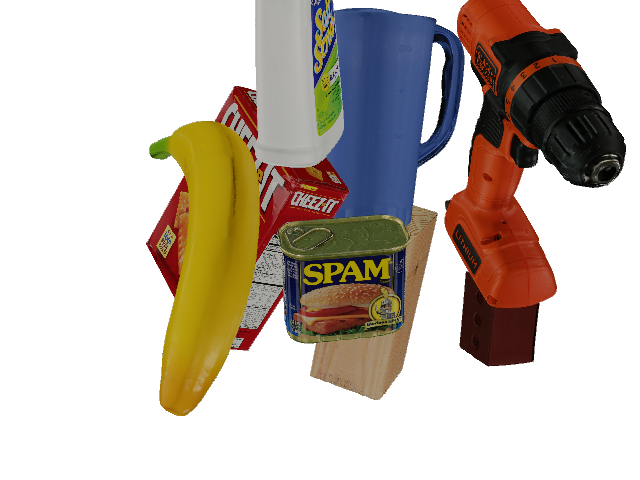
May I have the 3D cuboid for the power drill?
[{"bbox_3d":[0.134,-0.046,0.698,0.057,0.188,0.184,-8,43,-11],"label":"power drill"}]

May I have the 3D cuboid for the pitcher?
[{"bbox_3d":[0.061,-0.127,1.156,0.149,0.243,0.144,7,10,25],"label":"pitcher"}]

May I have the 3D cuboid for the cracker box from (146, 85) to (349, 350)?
[{"bbox_3d":[-0.082,-0.022,1.079,0.071,0.214,0.164,9,34,-39],"label":"cracker box"}]

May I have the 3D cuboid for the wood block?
[{"bbox_3d":[0.060,0.062,1.212,0.090,0.206,0.090,18,24,17],"label":"wood block"}]

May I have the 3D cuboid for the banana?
[{"bbox_3d":[-0.058,-0.003,0.551,0.037,0.198,0.070,22,-53,-27],"label":"banana"}]

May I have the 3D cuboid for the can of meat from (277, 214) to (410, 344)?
[{"bbox_3d":[0.018,0.031,0.852,0.102,0.084,0.057,-4,29,-6],"label":"can of meat"}]

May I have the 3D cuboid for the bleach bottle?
[{"bbox_3d":[-0.024,-0.197,0.929,0.068,0.251,0.102,8,32,19],"label":"bleach bottle"}]

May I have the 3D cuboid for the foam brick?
[{"bbox_3d":[0.165,0.070,0.984,0.051,0.078,0.053,-6,18,-24],"label":"foam brick"}]
